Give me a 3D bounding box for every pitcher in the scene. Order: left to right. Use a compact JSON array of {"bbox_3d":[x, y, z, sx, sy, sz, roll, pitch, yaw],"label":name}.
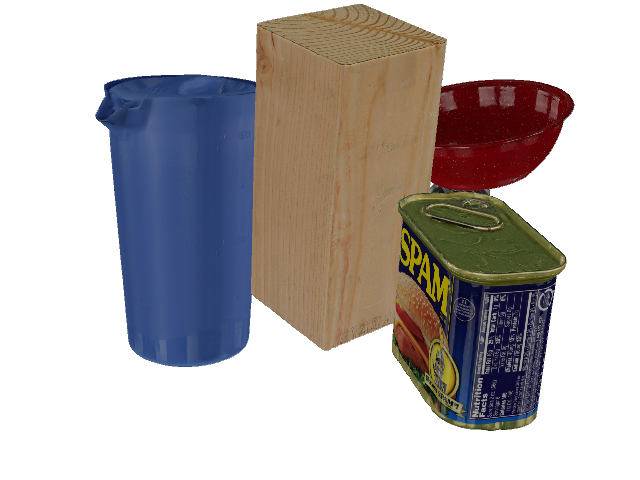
[{"bbox_3d":[-0.107,-0.022,0.929,0.149,0.243,0.145,1,17,0],"label":"pitcher"}]

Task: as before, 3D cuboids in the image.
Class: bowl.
[{"bbox_3d":[0.133,-0.085,0.900,0.162,0.055,0.162,-8,25,4],"label":"bowl"}]

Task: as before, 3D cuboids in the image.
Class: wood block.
[{"bbox_3d":[0.015,-0.043,0.725,0.090,0.206,0.091,-19,36,-34],"label":"wood block"}]

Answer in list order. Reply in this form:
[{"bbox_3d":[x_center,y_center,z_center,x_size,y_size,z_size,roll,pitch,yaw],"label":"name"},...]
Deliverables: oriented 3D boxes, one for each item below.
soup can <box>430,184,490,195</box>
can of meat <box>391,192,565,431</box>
[{"bbox_3d":[0.155,-0.010,1.189,0.068,0.102,0.068,-4,31,2],"label":"soup can"},{"bbox_3d":[0.072,0.033,0.522,0.057,0.084,0.102,-4,24,-14],"label":"can of meat"}]
